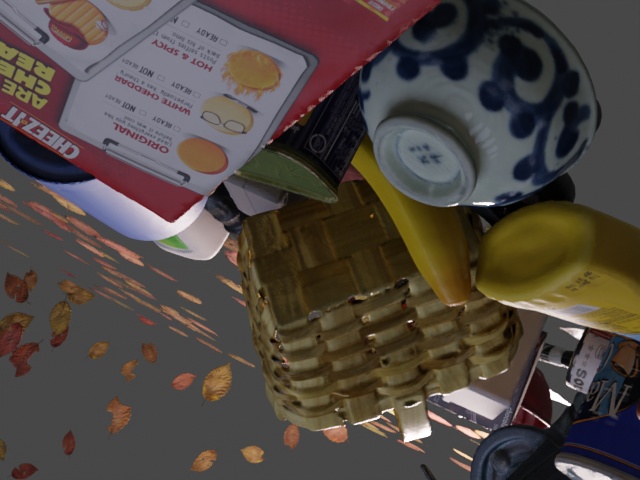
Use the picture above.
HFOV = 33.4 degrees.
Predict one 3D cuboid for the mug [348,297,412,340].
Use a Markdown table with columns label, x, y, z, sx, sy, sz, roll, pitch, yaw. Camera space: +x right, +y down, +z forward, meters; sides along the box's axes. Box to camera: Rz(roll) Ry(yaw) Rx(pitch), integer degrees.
| label | x | y | z | sx | sy | sz | roll | pitch | yaw |
| --- | --- | --- | --- | --- | --- | --- | --- | --- | --- |
| mug | 0.063 | 0.102 | 1.175 | 0.117 | 0.081 | 0.093 | 36 | 165 | -32 |

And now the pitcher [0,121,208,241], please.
| label | x | y | z | sx | sy | sz | roll | pitch | yaw |
| --- | --- | --- | --- | --- | --- | --- | --- | --- | --- |
| pitcher | -0.171 | -0.081 | 0.853 | 0.149 | 0.145 | 0.243 | 62 | 178 | 14 |

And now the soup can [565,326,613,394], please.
| label | x | y | z | sx | sy | sz | roll | pitch | yaw |
| --- | --- | --- | --- | --- | --- | --- | --- | --- | --- |
| soup can | 0.250 | 0.102 | 0.821 | 0.102 | 0.068 | 0.068 | 23 | 167 | 22 |

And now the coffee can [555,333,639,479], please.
| label | x | y | z | sx | sy | sz | roll | pitch | yaw |
| --- | --- | --- | --- | --- | --- | --- | --- | --- | --- |
| coffee can | 0.233 | 0.110 | 0.716 | 0.103 | 0.140 | 0.103 | 26 | 167 | 6 |

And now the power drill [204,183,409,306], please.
| label | x | y | z | sx | sy | sz | roll | pitch | yaw |
| --- | --- | --- | --- | --- | --- | --- | --- | --- | --- |
| power drill | -0.006 | 0.001 | 0.986 | 0.188 | 0.057 | 0.184 | 19 | 169 | 44 |

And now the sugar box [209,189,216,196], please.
| label | x | y | z | sx | sy | sz | roll | pitch | yaw |
| --- | --- | --- | --- | --- | --- | --- | --- | --- | --- |
| sugar box | -0.122 | -0.112 | 0.694 | 0.176 | 0.093 | 0.048 | 36 | 165 | -27 |

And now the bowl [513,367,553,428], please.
| label | x | y | z | sx | sy | sz | roll | pitch | yaw |
| --- | --- | --- | --- | --- | --- | --- | --- | --- | --- |
| bowl | 0.192 | 0.154 | 1.168 | 0.162 | 0.055 | 0.162 | 27 | 167 | 6 |

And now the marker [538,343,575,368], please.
| label | x | y | z | sx | sy | sz | roll | pitch | yaw |
| --- | --- | --- | --- | --- | --- | --- | --- | --- | --- |
| marker | 0.210 | 0.106 | 1.027 | 0.121 | 0.020 | 0.020 | 13 | 161 | 47 |

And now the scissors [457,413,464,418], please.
| label | x | y | z | sx | sy | sz | roll | pitch | yaw |
| --- | --- | --- | --- | --- | --- | --- | --- | --- | --- |
| scissors | 0.145 | 0.167 | 1.151 | 0.096 | 0.016 | 0.202 | 31 | 166 | -6 |

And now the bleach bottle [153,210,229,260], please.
| label | x | y | z | sx | sy | sz | roll | pitch | yaw |
| --- | --- | --- | --- | --- | --- | --- | --- | --- | --- |
| bleach bottle | -0.194 | -0.069 | 1.088 | 0.103 | 0.068 | 0.250 | 17 | 161 | 39 |

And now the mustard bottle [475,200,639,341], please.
| label | x | y | z | sx | sy | sz | roll | pitch | yaw |
| --- | --- | --- | --- | --- | --- | --- | --- | --- | --- |
| mustard bottle | 0.192 | 0.031 | 0.624 | 0.191 | 0.058 | 0.096 | 18 | 160 | -27 |

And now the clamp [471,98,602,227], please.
| label | x | y | z | sx | sy | sz | roll | pitch | yaw |
| --- | --- | --- | --- | --- | --- | --- | --- | --- | --- |
| clamp | 0.111 | -0.045 | 0.599 | 0.120 | 0.039 | 0.171 | 24 | 166 | 36 |

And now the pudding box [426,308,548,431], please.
| label | x | y | z | sx | sy | sz | roll | pitch | yaw |
| --- | --- | --- | --- | --- | --- | --- | --- | --- | --- |
| pudding box | 0.156 | 0.120 | 1.017 | 0.090 | 0.039 | 0.114 | 24 | 126 | 19 |

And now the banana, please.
| label | x | y | z | sx | sy | sz | roll | pitch | yaw |
| --- | --- | --- | --- | --- | --- | --- | --- | --- | --- |
| banana | 0.035 | -0.042 | 0.654 | 0.198 | 0.037 | 0.070 | 45 | 137 | 38 |

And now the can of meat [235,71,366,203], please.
| label | x | y | z | sx | sy | sz | roll | pitch | yaw |
| --- | --- | --- | --- | --- | --- | --- | --- | --- | --- |
| can of meat | -0.017 | -0.078 | 0.629 | 0.102 | 0.084 | 0.057 | 18 | 164 | 37 |

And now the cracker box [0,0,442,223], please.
| label | x | y | z | sx | sy | sz | roll | pitch | yaw |
| --- | --- | --- | --- | --- | --- | --- | --- | --- | --- |
| cracker box | -0.068 | -0.114 | 0.448 | 0.164 | 0.072 | 0.214 | 33 | 140 | -21 |
